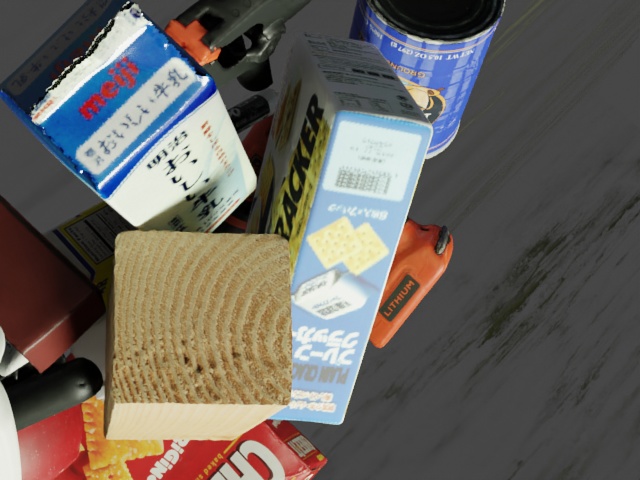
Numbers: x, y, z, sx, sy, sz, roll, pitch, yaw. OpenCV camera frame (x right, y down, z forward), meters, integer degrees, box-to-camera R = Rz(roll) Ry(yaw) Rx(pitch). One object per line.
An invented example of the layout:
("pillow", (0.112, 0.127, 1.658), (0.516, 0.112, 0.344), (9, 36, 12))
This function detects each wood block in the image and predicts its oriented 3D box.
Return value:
("wood block", (-0.079, 0.065, 0.627), (0.090, 0.090, 0.206), (2, 165, -12))

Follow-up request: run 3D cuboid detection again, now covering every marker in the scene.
("marker", (-0.068, -0.078, 0.739), (0.120, 0.020, 0.020), (-37, 166, -46))

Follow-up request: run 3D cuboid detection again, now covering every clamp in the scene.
("clamp", (-0.033, -0.132, 0.618), (0.120, 0.039, 0.171), (-57, 175, 18))
("clamp", (-0.230, 0.122, 0.651), (0.209, 0.036, 0.165), (-30, -173, -26))

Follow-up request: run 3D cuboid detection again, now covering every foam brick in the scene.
("foam brick", (-0.161, 0.024, 0.570), (0.051, 0.078, 0.053), (-46, 170, -16))

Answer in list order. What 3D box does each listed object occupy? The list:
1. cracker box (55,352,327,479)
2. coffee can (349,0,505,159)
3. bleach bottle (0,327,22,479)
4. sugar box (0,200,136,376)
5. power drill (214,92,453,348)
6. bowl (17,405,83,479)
("cracker box", (-0.129, 0.169, 0.881), (0.164, 0.214, 0.072), (-48, 168, 6))
("coffee can", (0.070, -0.139, 0.797), (0.102, 0.103, 0.140), (-42, 162, -28))
("bleach bottle", (-0.189, 0.106, 0.529), (0.102, 0.068, 0.251), (-12, 142, -31))
("sugar box", (-0.142, 0.014, 0.698), (0.175, 0.048, 0.093), (-40, 172, -46))
("power drill", (-0.006, 0.001, 0.838), (0.185, 0.187, 0.057), (-53, -175, 27))
("bowl", (-0.232, 0.167, 0.792), (0.162, 0.055, 0.162), (-37, -178, 1))
